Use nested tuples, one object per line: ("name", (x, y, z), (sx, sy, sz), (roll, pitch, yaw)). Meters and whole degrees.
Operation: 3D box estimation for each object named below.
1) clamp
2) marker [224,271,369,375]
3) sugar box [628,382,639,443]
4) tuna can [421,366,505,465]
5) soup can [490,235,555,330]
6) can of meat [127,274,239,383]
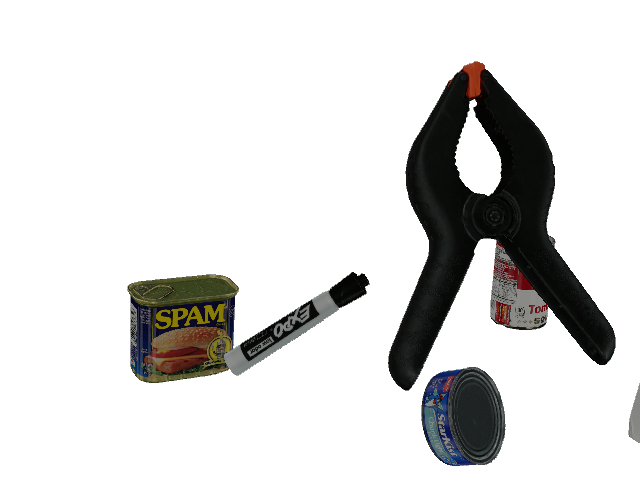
("clamp", (0.078, -0.004, 0.559), (0.120, 0.171, 0.039), (-15, -5, -14))
("marker", (-0.017, 0.060, 0.781), (0.121, 0.020, 0.020), (-33, -6, 9))
("sugar box", (0.313, 0.144, 0.769), (0.048, 0.093, 0.176), (-21, 37, -40))
("tuna can", (0.127, 0.157, 0.947), (0.034, 0.086, 0.085), (-14, -9, 40))
("soup can", (0.235, 0.046, 1.248), (0.068, 0.102, 0.068), (2, 17, -1))
("can of meat", (-0.131, 0.084, 1.016), (0.101, 0.084, 0.058), (-5, 19, -25))
